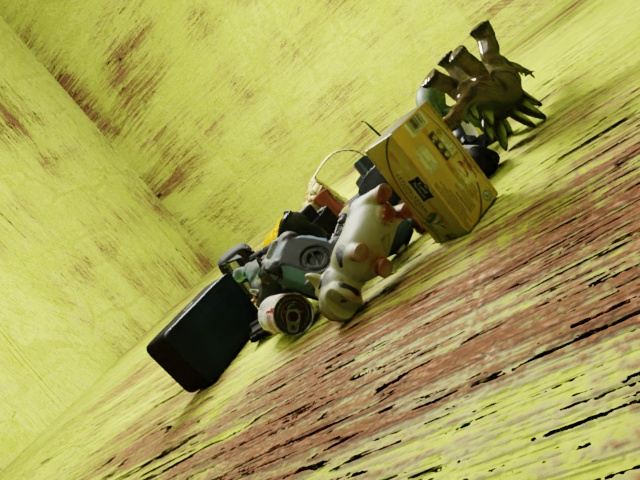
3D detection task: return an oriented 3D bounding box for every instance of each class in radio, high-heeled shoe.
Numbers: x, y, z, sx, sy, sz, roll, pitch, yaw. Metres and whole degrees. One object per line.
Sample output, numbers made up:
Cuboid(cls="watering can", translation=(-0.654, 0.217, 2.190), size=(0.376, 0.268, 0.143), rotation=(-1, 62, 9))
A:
Cuboid(cls="radio", translation=(-0.217, 0.179, 1.058), size=(0.073, 0.131, 0.229), rotation=(-34, 10, 35))
Cuboid(cls="high-heeled shoe", translation=(0.185, -0.116, 0.940), size=(0.145, 0.086, 0.249), rotation=(-20, 10, -32))

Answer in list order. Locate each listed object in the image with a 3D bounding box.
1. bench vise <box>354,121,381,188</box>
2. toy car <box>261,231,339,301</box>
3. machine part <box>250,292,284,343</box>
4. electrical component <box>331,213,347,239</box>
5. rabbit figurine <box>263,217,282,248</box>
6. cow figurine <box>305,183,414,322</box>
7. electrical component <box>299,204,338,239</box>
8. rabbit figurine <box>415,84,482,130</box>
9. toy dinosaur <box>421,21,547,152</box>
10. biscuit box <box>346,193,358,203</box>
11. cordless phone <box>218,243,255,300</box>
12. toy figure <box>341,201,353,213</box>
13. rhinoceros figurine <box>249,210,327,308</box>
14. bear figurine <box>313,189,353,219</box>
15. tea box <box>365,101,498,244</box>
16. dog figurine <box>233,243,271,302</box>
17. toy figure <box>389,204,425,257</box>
Cuboid(cls="bench vise", translation=(0.178, -0.205, 1.283), size=(0.240, 0.129, 0.223), rotation=(-34, -19, -21))
Cuboid(cls="toy car", translation=(-0.011, 0.055, 0.892), size=(0.102, 0.162, 0.109), rotation=(80, -156, -50))
Cuboid(cls="machine part", translation=(-0.094, 0.145, 1.034), size=(0.084, 0.039, 0.139), rotation=(-42, 8, 19))
Cuboid(cls="electrical component", translation=(0.050, 0.018, 0.964), size=(0.048, 0.119, 0.075), rotation=(8, 44, 14))
Cuboid(cls="rabbit figurine", translation=(-0.078, 0.018, 1.387), size=(0.162, 0.121, 0.173), rotation=(-36, 25, -30))
Cuboid(cls="cow figurine", translation=(0.049, 0.024, 0.770), size=(0.127, 0.085, 0.195), rotation=(-17, 47, 63))
Cuboid(cls="electrical component", translation=(-0.002, -0.003, 1.085), size=(0.058, 0.134, 0.115), rotation=(-33, 12, 40))
Cuboid(cls="rabbit figurine", translation=(0.269, -0.276, 1.222), size=(0.159, 0.170, 0.121), rotation=(-44, 9, -34))
Cuboid(cls="toy dinosaur", translation=(0.302, -0.268, 0.940), size=(0.105, 0.198, 0.471), rotation=(-33, 11, 44))
Cuboid(cls="biscuit box", translation=(0.044, -0.032, 1.291), size=(0.203, 0.059, 0.063), rotation=(-40, 9, -6))
Cuboid(cls="cordless phone", translation=(-0.182, 0.062, 1.468), size=(0.089, 0.146, 0.184), rotation=(-25, 17, 28))
Cuboid(cls="toy figure", translation=(0.121, -0.067, 1.036), size=(0.180, 0.082, 0.089), rotation=(-42, 51, 11))
Cuboid(cls="rhinoceros figurine", translation=(-0.061, 0.041, 0.973), size=(0.112, 0.073, 0.190), rotation=(12, -79, -50))
Cuboid(cls="bear figurine", translation=(0.102, -0.097, 1.160), size=(0.196, 0.132, 0.120), rotation=(-45, -19, 2))
Cuboid(cls="tea box", translation=(0.156, -0.092, 0.742), size=(0.098, 0.169, 0.068), rotation=(-43, 10, -30))
Cuboid(cls="dog figurine", translation=(-0.091, 0.071, 1.195), size=(0.191, 0.108, 0.219), rotation=(-41, 12, -27))
Cuboid(cls="toy figure", translation=(0.131, -0.026, 0.857), size=(0.154, 0.064, 0.058), rotation=(-37, 23, -11))
